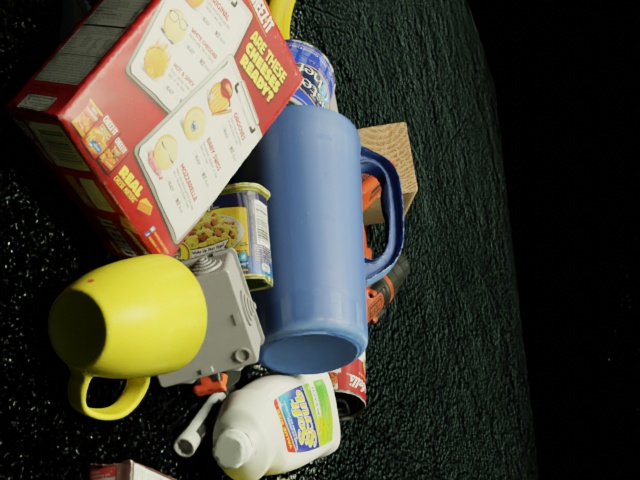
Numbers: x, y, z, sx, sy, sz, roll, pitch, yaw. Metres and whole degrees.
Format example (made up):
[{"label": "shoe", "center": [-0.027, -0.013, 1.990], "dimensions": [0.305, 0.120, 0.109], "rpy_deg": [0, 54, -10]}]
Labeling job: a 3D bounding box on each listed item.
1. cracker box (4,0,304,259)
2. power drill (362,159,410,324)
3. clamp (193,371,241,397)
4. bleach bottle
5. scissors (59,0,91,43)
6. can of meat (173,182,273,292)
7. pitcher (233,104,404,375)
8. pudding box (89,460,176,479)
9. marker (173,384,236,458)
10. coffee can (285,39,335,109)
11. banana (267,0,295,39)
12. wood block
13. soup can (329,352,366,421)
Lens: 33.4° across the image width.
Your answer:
[{"label": "cracker box", "center": [-0.118, -0.113, 0.817], "dimensions": [0.213, 0.072, 0.164], "rpy_deg": [-57, 141, -27]}, {"label": "power drill", "center": [0.052, 0.003, 1.212], "dimensions": [0.184, 0.057, 0.188], "rpy_deg": [-42, 135, -51]}, {"label": "clamp", "center": [-0.089, 0.082, 0.982], "dimensions": [0.171, 0.039, 0.120], "rpy_deg": [-89, 154, -42]}, {"label": "bleach bottle", "center": [-0.044, 0.178, 0.988], "dimensions": [0.250, 0.068, 0.102], "rpy_deg": [-6, 87, -76]}, {"label": "scissors", "center": [-0.194, -0.203, 0.868], "dimensions": [0.096, 0.016, 0.202], "rpy_deg": [16, 64, -73]}, {"label": "can of meat", "center": [-0.092, 0.003, 0.916], "dimensions": [0.057, 0.102, 0.084], "rpy_deg": [38, 45, -70]}, {"label": "pitcher", "center": [-0.007, 0.001, 1.027], "dimensions": [0.144, 0.149, 0.243], "rpy_deg": [39, 38, -49]}, {"label": "pudding box", "center": [-0.126, 0.216, 0.773], "dimensions": [0.113, 0.039, 0.090], "rpy_deg": [53, 30, -59]}, {"label": "marker", "center": [-0.099, 0.153, 0.935], "dimensions": [0.121, 0.020, 0.020], "rpy_deg": [-53, 129, -68]}, {"label": "coffee can", "center": [-0.042, -0.145, 1.170], "dimensions": [0.140, 0.103, 0.103], "rpy_deg": [-76, 150, -55]}, {"label": "banana", "center": [-0.047, -0.257, 1.299], "dimensions": [0.037, 0.070, 0.198], "rpy_deg": [20, 59, -27]}, {"label": "wood block", "center": [0.069, -0.081, 1.407], "dimensions": [0.206, 0.090, 0.091], "rpy_deg": [92, -12, -82]}, {"label": "soup can", "center": [0.019, 0.149, 1.235], "dimensions": [0.068, 0.069, 0.102], "rpy_deg": [59, 25, -47]}]
